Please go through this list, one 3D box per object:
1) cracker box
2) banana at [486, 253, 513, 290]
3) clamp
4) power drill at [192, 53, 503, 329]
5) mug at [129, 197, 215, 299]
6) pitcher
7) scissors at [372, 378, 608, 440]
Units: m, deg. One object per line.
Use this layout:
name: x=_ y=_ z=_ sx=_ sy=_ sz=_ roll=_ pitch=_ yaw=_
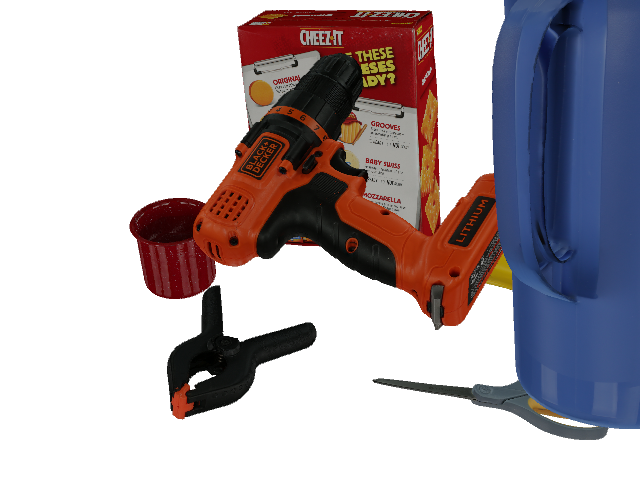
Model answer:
cracker box: x=0.022 y=-0.099 z=0.974 sx=0.164 sy=0.214 sz=0.072 roll=5 pitch=27 yaw=20
banana: x=0.166 y=0.034 z=1.103 sx=0.198 sy=0.037 sz=0.069 roll=7 pitch=38 yaw=10
clamp: x=-0.095 y=0.100 z=0.991 sx=0.120 sy=0.039 sz=0.171 roll=21 pitch=33 yaw=27
power drill: x=0.035 y=-0.036 z=0.701 sx=0.188 sy=0.184 sz=0.057 roll=22 pitch=-28 yaw=22
mug: x=-0.169 y=0.007 z=1.194 sx=0.117 sy=0.081 sz=0.093 roll=25 pitch=44 yaw=34
pitcher: x=0.150 y=-0.027 z=0.544 sx=0.149 sy=0.243 sz=0.145 roll=-3 pitch=21 yaw=-1
scissors: x=0.154 y=0.128 z=0.941 sx=0.202 sy=0.016 sz=0.096 roll=15 pitch=28 yaw=13
